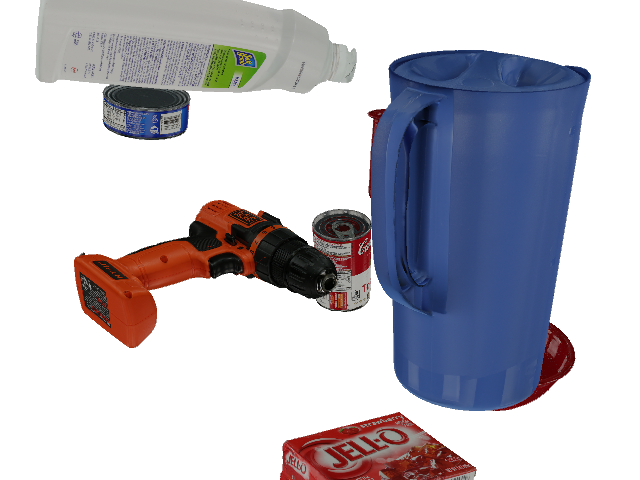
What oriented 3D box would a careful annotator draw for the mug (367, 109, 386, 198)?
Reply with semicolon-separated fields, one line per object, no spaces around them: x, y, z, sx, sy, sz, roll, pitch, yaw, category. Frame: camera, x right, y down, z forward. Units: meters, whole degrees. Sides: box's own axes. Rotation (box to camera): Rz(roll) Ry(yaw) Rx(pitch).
0.099;-0.074;0.990;0.117;0.081;0.093;7;15;13;mug

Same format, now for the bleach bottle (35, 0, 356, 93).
-0.097;-0.156;0.859;0.250;0.068;0.103;7;-26;-13;bleach bottle

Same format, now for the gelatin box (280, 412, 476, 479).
0.033;0.134;0.616;0.089;0.030;0.073;-7;22;-34;gelatin box

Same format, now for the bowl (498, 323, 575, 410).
0.166;0.120;1.057;0.162;0.055;0.162;5;26;-2;bowl

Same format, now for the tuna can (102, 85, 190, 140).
-0.173;-0.130;1.059;0.086;0.034;0.086;6;25;-3;tuna can

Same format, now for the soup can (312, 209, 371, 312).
0.025;0.024;1.244;0.068;0.102;0.068;-1;31;0;soup can

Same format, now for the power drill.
-0.102;0.029;0.924;0.187;0.057;0.185;-20;29;-33;power drill

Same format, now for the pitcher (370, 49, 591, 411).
0.102;-0.005;0.744;0.149;0.243;0.145;0;21;-2;pitcher
